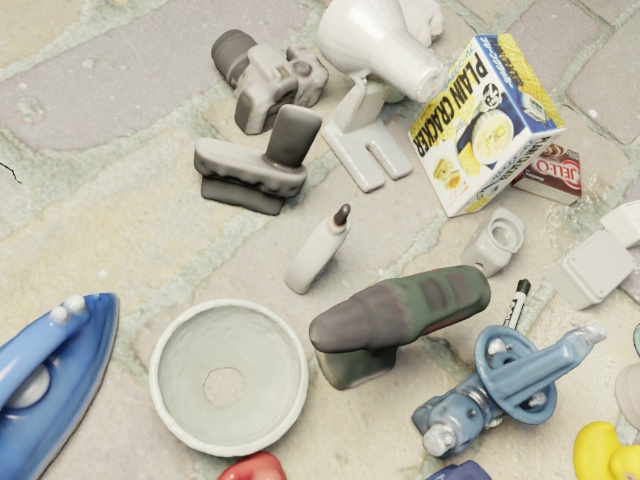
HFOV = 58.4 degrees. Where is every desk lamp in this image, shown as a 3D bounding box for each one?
[{"bbox_3d":[0.079,-0.211,0.788,0.118,0.213,0.203,-27,75,-28],"label":"desk lamp"}]

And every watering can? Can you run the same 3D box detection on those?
[{"bbox_3d":[0.483,0.180,0.735,0.101,0.194,0.172,-31,77,-29],"label":"watering can"}]

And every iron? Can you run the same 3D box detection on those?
[{"bbox_3d":[-0.277,0.127,0.539,0.118,0.141,0.259,32,59,-1],"label":"iron"}]

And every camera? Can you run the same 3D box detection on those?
[{"bbox_3d":[-0.078,-0.246,0.818,0.143,0.100,0.136,-34,78,-29],"label":"camera"}]

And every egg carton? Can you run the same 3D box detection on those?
[{"bbox_3d":[0.136,-0.384,0.978,0.150,0.069,0.107,38,59,3],"label":"egg carton"}]

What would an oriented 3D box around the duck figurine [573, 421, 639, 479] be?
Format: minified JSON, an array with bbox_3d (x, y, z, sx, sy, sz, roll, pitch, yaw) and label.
[{"bbox_3d":[0.371,0.277,0.712,0.078,0.086,0.104,9,62,-14],"label":"duck figurine"}]

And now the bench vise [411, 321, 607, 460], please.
[{"bbox_3d":[0.213,0.172,0.635,0.121,0.219,0.208,38,59,3],"label":"bench vise"}]

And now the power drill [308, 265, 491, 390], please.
[{"bbox_3d":[0.068,0.099,0.630,0.230,0.208,0.075,-17,70,-25],"label":"power drill"}]

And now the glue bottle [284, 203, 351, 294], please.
[{"bbox_3d":[0.006,0.002,0.678,0.037,0.173,0.078,39,59,4],"label":"glue bottle"}]

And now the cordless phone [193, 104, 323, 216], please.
[{"bbox_3d":[-0.077,-0.119,0.705,0.148,0.185,0.094,10,61,-13],"label":"cordless phone"}]

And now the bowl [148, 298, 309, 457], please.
[{"bbox_3d":[-0.101,0.152,0.624,0.168,0.074,0.167,8,62,-15],"label":"bowl"}]

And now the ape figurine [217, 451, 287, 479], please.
[{"bbox_3d":[-0.062,0.250,0.578,0.078,0.092,0.076,35,59,1],"label":"ape figurine"}]

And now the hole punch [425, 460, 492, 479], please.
[{"bbox_3d":[0.152,0.302,0.623,0.109,0.091,0.101,-22,73,-26],"label":"hole punch"}]
